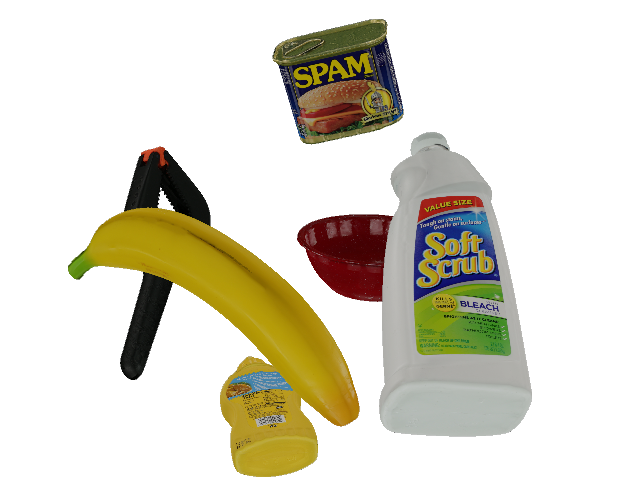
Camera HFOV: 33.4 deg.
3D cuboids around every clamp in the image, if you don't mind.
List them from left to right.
[{"bbox_3d":[-0.130,0.016,1.017,0.036,0.210,0.164,-7,0,45],"label":"clamp"}]

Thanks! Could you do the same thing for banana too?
[{"bbox_3d":[-0.056,0.030,0.598,0.198,0.070,0.037,28,40,19],"label":"banana"}]

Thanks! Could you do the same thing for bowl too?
[{"bbox_3d":[0.056,0.022,1.104,0.162,0.055,0.162,1,18,-1],"label":"bowl"}]

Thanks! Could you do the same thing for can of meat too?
[{"bbox_3d":[0.018,-0.139,0.943,0.102,0.084,0.057,-11,29,10],"label":"can of meat"}]

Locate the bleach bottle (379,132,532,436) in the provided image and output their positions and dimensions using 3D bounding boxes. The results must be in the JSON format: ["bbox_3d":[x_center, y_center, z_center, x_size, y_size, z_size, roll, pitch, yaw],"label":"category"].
[{"bbox_3d":[0.085,0.018,0.777,0.102,0.251,0.068,3,-41,-8],"label":"bleach bottle"}]

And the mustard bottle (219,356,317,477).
[{"bbox_3d":[-0.068,0.196,1.256,0.096,0.058,0.192,-9,29,-10],"label":"mustard bottle"}]
